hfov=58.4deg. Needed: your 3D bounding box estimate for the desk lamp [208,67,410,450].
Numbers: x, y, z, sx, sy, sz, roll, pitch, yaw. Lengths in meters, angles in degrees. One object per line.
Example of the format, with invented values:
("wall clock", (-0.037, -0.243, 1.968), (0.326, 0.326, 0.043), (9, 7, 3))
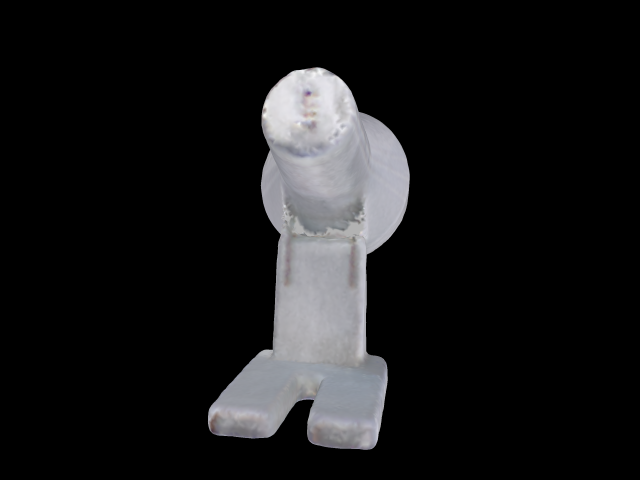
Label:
("desk lamp", (0.004, 0.001, 0.400), (0.117, 0.213, 0.203), (1, 5, 8))
